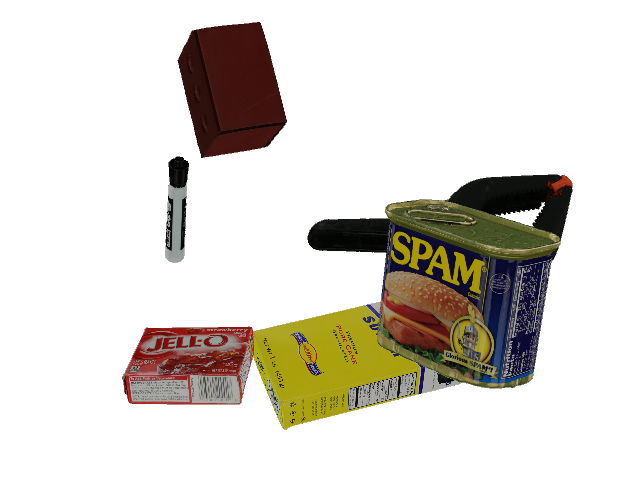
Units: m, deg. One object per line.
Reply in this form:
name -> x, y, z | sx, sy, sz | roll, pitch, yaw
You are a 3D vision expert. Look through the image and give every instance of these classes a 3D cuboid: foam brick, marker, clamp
foam brick -> -0.062, -0.105, 0.744 | 0.051, 0.078, 0.053 | -11, -11, -21
marker -> -0.136, -0.029, 1.011 | 0.020, 0.121, 0.020 | 5, 41, -5
clamp -> 0.118, 0.012, 0.808 | 0.209, 0.165, 0.036 | -22, -34, -20

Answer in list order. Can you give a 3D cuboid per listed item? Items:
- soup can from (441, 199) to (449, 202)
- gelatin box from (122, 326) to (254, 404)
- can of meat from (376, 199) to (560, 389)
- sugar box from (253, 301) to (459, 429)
soup can -> 0.154, 0.013, 1.195 | 0.068, 0.102, 0.068 | -4, 30, 2
gelatin box -> -0.100, 0.095, 0.821 | 0.089, 0.030, 0.073 | 0, 24, 6
can of meat -> 0.081, 0.029, 0.613 | 0.057, 0.084, 0.102 | -9, 22, -42
sugar box -> 0.034, 0.107, 0.982 | 0.176, 0.048, 0.093 | -15, 45, -12
